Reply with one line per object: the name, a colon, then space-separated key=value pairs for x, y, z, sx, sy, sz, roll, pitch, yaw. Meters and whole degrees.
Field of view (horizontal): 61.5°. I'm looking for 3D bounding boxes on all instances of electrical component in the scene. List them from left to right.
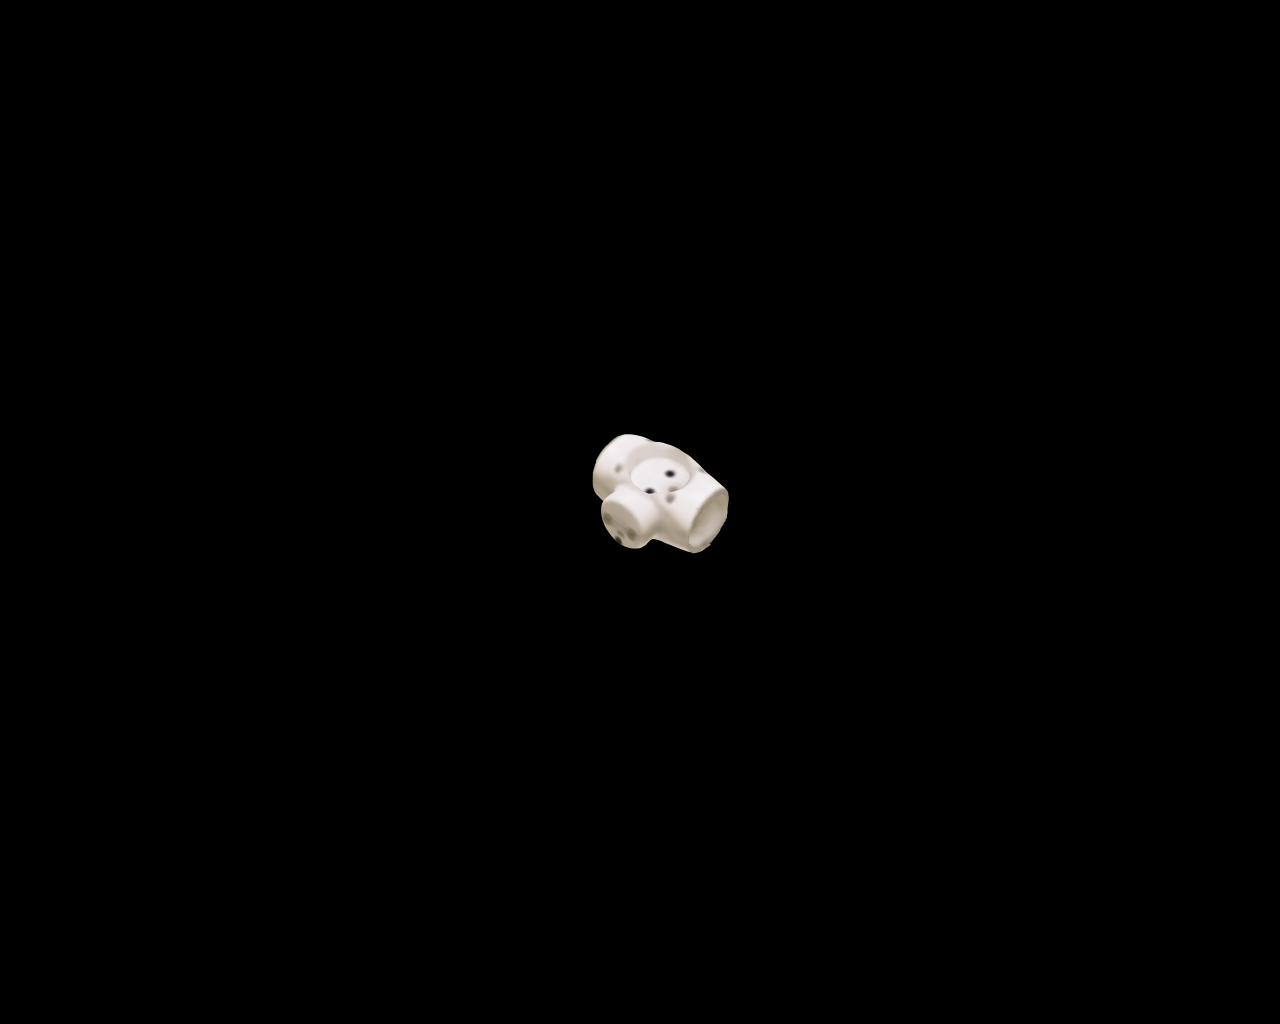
electrical component: x=0.001 y=-0.003 z=0.650 sx=0.077 sy=0.044 sz=0.079 roll=32 pitch=54 yaw=27
